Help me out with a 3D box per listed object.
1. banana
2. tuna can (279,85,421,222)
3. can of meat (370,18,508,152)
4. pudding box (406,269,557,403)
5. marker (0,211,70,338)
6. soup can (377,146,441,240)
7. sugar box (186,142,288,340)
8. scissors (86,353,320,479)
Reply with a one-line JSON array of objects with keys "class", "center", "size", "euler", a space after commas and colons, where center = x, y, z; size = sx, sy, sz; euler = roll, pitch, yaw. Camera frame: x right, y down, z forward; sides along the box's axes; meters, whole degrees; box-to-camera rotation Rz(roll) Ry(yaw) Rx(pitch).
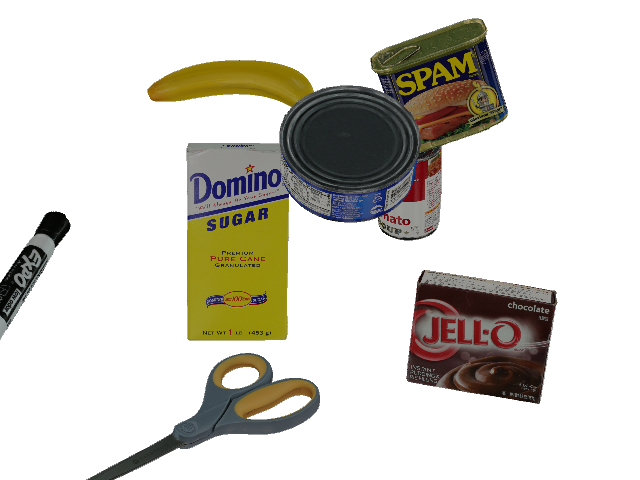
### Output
[{"class": "banana", "center": [-0.087, -0.166, 1.143], "size": [0.198, 0.037, 0.069], "euler": [10, 44, 19]}, {"class": "tuna can", "center": [0.017, -0.053, 0.655], "size": [0.086, 0.086, 0.034], "euler": [0, -36, -2]}, {"class": "can of meat", "center": [0.105, -0.132, 0.924], "size": [0.102, 0.084, 0.057], "euler": [-18, 26, 9]}, {"class": "pudding box", "center": [0.131, 0.078, 0.873], "size": [0.113, 0.090, 0.039], "euler": [8, 22, 9]}, {"class": "marker", "center": [-0.186, 0.021, 0.666], "size": [0.020, 0.020, 0.121], "euler": [0, 38, 15]}, {"class": "soup can", "center": [0.093, -0.060, 1.122], "size": [0.068, 0.102, 0.068], "euler": [-2, 37, 1]}, {"class": "sugar box", "center": [-0.075, 0.001, 0.964], "size": [0.093, 0.176, 0.048], "euler": [-1, 14, -5]}, {"class": "scissors", "center": [-0.098, 0.129, 0.785], "size": [0.201, 0.016, 0.096], "euler": [-12, 33, -24]}]
